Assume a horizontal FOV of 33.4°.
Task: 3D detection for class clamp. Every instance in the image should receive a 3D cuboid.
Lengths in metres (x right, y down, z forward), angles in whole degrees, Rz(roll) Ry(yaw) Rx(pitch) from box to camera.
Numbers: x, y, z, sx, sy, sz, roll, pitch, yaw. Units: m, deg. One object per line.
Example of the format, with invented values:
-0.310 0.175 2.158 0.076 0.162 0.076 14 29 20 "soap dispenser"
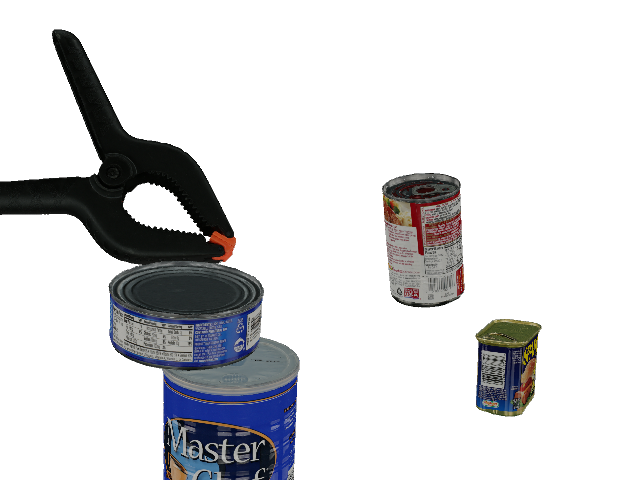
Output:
-0.151 -0.054 0.778 0.210 0.164 0.036 24 -19 -2 "clamp"

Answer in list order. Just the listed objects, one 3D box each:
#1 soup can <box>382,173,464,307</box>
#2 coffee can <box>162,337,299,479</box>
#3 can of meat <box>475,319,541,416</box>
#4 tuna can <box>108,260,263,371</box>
0.092 0.000 0.938 0.068 0.102 0.068 -5 22 2 "soup can"
-0.069 0.155 0.814 0.103 0.140 0.103 2 16 -1 "coffee can"
0.207 0.140 1.180 0.058 0.084 0.102 6 10 23 "can of meat"
-0.075 0.041 0.598 0.086 0.034 0.086 4 18 -1 "tuna can"
